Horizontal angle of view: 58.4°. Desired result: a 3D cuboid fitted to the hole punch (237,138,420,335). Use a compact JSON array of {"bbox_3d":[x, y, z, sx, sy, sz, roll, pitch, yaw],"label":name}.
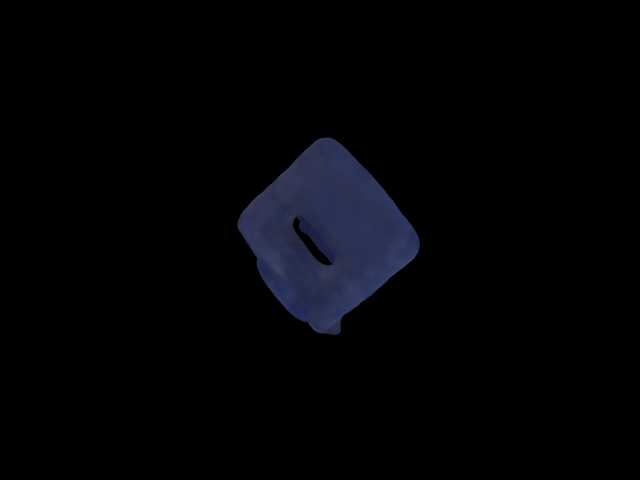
[{"bbox_3d":[0.004,0.001,0.400,0.101,0.091,0.108,-38,81,-7],"label":"hole punch"}]
